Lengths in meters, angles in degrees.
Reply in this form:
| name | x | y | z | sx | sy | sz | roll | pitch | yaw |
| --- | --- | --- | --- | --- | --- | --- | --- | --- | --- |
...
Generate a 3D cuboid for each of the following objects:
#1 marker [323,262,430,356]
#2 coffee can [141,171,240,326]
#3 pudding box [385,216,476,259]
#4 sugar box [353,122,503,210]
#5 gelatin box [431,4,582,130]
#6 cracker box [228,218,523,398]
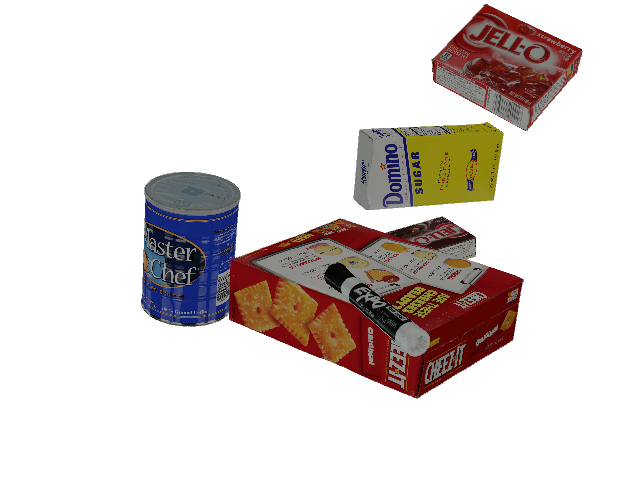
| name | x | y | z | sx | sy | sz | roll | pitch | yaw |
| --- | --- | --- | --- | --- | --- | --- | --- | --- | --- |
| marker | 0.036 | 0.045 | 0.748 | 0.020 | 0.020 | 0.121 | 0 | 22 | -30 |
| coffee can | -0.143 | 0.008 | 1.170 | 0.103 | 0.140 | 0.103 | 5 | 26 | -3 |
| pudding box | 0.162 | 0.007 | 1.594 | 0.113 | 0.039 | 0.090 | -18 | 28 | -22 |
| sugar box | 0.131 | -0.090 | 1.293 | 0.176 | 0.093 | 0.048 | -7 | 26 | -22 |
| gelatin box | 0.141 | -0.134 | 0.813 | 0.089 | 0.073 | 0.030 | 33 | -26 | 23 |
| cracker box | 0.048 | 0.055 | 0.968 | 0.214 | 0.072 | 0.163 | 20 | 26 | 35 |
